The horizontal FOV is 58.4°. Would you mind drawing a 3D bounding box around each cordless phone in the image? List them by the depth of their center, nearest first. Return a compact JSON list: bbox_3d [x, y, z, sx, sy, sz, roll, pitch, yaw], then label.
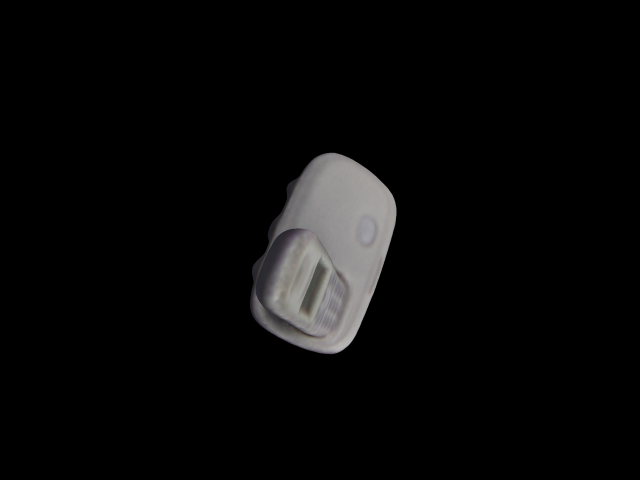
[{"bbox_3d":[0.004,0.001,0.400,0.094,0.185,0.148,18,79,4],"label":"cordless phone"}]
